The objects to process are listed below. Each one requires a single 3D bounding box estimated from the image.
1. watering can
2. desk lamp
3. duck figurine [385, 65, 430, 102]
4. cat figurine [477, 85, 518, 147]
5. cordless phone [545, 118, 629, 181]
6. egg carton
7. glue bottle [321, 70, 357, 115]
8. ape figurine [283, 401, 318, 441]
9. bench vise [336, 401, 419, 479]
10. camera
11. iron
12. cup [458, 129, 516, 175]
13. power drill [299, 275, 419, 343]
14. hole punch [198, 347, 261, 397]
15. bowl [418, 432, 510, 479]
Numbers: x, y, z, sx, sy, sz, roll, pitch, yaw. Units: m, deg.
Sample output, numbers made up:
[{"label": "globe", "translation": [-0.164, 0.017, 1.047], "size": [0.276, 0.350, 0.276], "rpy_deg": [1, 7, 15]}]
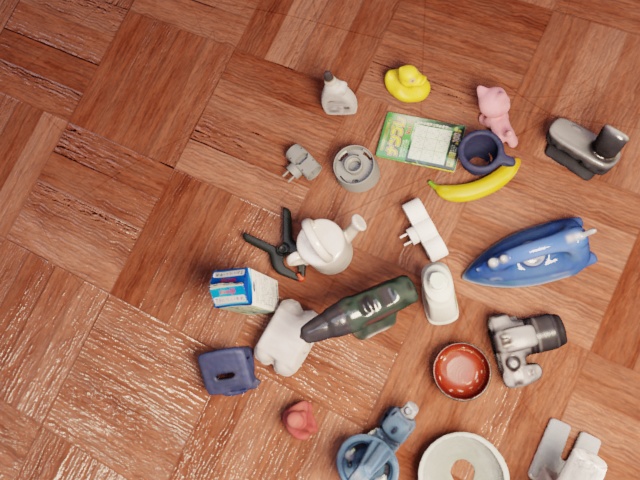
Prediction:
[{"label": "watering can", "translation": [0.010, 0.002, 1.171], "size": [0.100, 0.194, 0.173], "rpy_deg": [41, 89, 17]}, {"label": "desk lamp", "translation": [0.421, 0.428, 0.988], "size": [0.117, 0.214, 0.203], "rpy_deg": [22, 84, 15]}, {"label": "duck figurine", "translation": [0.191, -0.357, 1.265], "size": [0.104, 0.086, 0.077], "rpy_deg": [24, 84, 15]}, {"label": "cat figurine", "translation": [0.370, -0.262, 1.192], "size": [0.067, 0.118, 0.128], "rpy_deg": [-19, 75, 7]}, {"label": "cordless phone", "translation": [0.522, -0.202, 1.114], "size": [0.147, 0.185, 0.094], "rpy_deg": [34, 87, 16]}, {"label": "egg carton", "translation": [-0.065, 0.206, 1.209], "size": [0.107, 0.069, 0.150], "rpy_deg": [28, 85, 16]}, {"label": "glue bottle", "translation": [0.033, -0.323, 1.245], "size": [0.078, 0.173, 0.037], "rpy_deg": [3, 79, 12]}, {"label": "ape figurine", "translation": [-0.044, 0.365, 1.160], "size": [0.076, 0.092, 0.078], "rpy_deg": [19, 83, 15]}, {"label": "bench vise", "translation": [0.098, 0.386, 1.060], "size": [0.121, 0.220, 0.207], "rpy_deg": [19, 83, 15]}, {"label": "camera", "translation": [0.403, 0.202, 1.098], "size": [0.136, 0.101, 0.143], "rpy_deg": [-15, 76, 8]}, {"label": "iron", "translation": [0.404, 0.029, 1.112], "size": [0.258, 0.141, 0.118], "rpy_deg": [-18, 75, 7]}, {"label": "cup", "translation": [0.345, -0.167, 1.190], "size": [0.117, 0.095, 0.092], "rpy_deg": [21, 83, 15]}, {"label": "power drill", "translation": [0.084, 0.146, 1.118], "size": [0.229, 0.209, 0.075], "rpy_deg": [-28, 74, 5]}, {"label": "hole punch", "translation": [-0.192, 0.278, 1.208], "size": [0.108, 0.091, 0.101], "rpy_deg": [-12, 76, 9]}, {"label": "bowl", "translation": [0.271, 0.449, 1.087], "size": [0.167, 0.075, 0.167], "rpy_deg": [-2, 78, 11]}]
